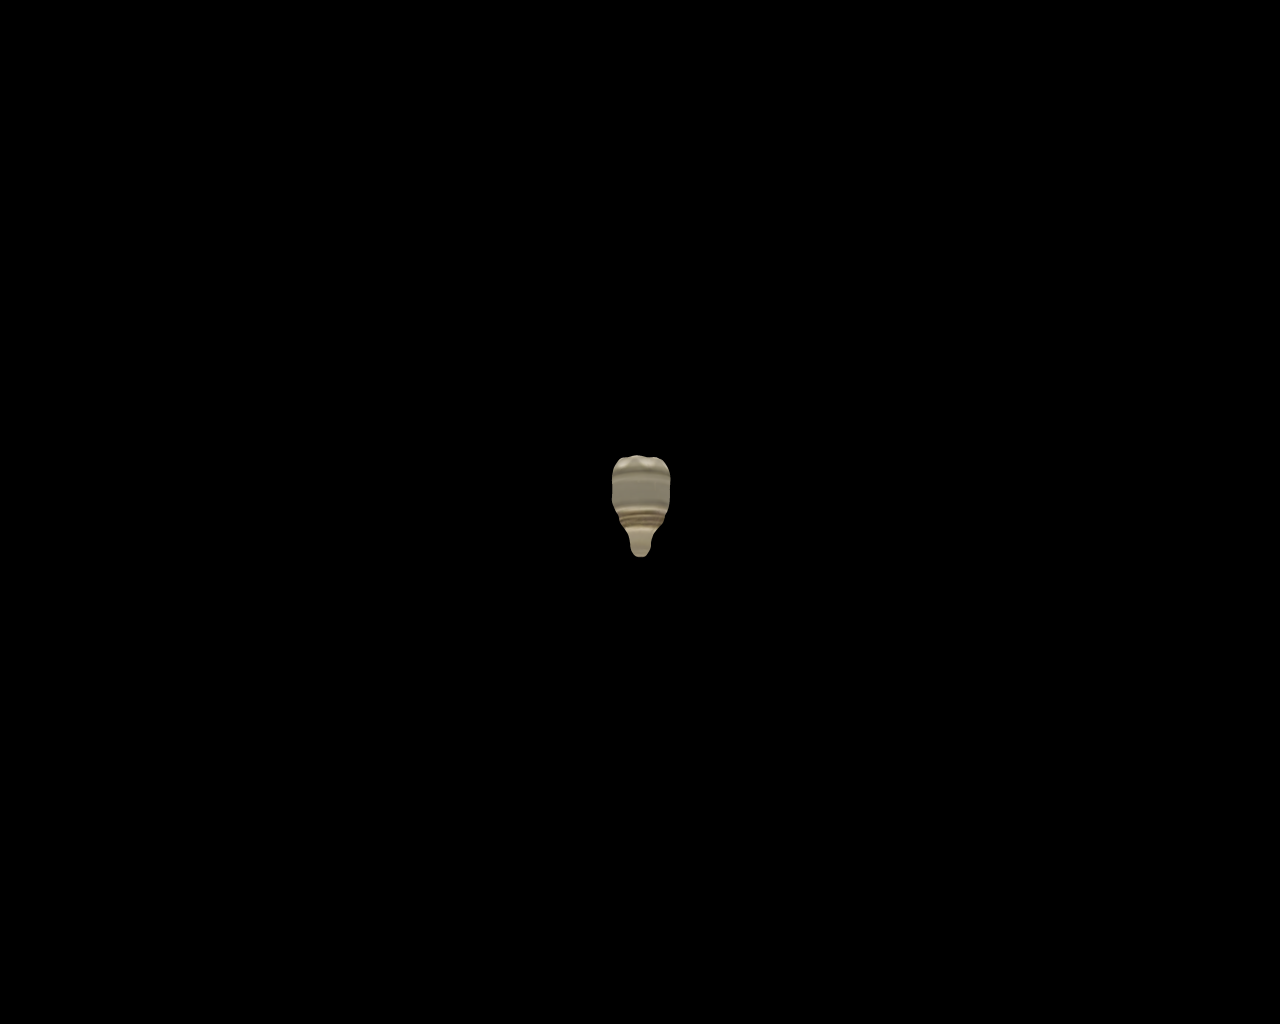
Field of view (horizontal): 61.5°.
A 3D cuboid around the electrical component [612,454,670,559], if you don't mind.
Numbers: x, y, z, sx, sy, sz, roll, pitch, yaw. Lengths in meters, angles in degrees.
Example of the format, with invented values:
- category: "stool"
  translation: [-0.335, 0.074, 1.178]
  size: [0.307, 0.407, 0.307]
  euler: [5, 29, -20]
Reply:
- category: "electrical component"
  translation: [0.001, -0.003, 0.650]
  size: [0.035, 0.061, 0.035]
  euler: [0, -9, 0]
